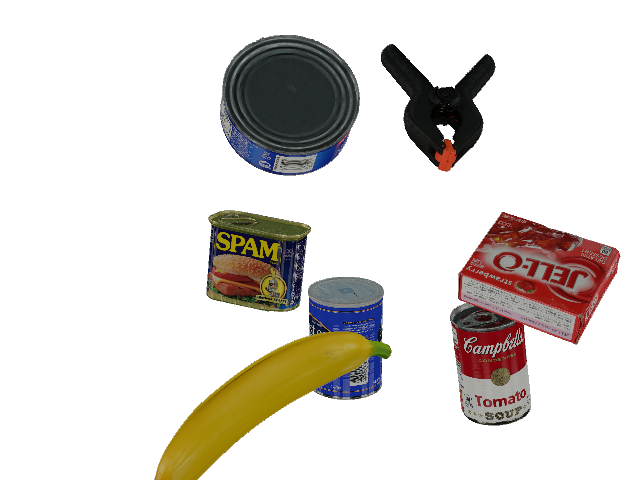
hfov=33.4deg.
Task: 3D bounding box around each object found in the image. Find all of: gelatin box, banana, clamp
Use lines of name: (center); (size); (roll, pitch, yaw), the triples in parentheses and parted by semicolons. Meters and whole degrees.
gelatin box: (0.149, 0.023, 0.729); (0.089, 0.030, 0.073); (20, 47, 24)
banana: (-0.041, 0.115, 0.745); (0.198, 0.069, 0.037); (-31, 41, -2)
clamp: (0.113, -0.141, 1.080); (0.120, 0.039, 0.171); (7, 45, 6)

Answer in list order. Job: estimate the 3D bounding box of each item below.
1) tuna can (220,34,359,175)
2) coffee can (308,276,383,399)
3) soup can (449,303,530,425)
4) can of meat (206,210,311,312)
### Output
tuna can: (-0.020, -0.084, 0.672); (0.086, 0.086, 0.034); (0, -24, -10)
coffee can: (0.035, 0.132, 1.461); (0.103, 0.140, 0.103); (0, 18, 0)
soup can: (0.161, 0.114, 1.009); (0.068, 0.102, 0.068); (-8, 19, 3)
can of meat: (-0.065, 0.021, 1.087); (0.102, 0.084, 0.057); (11, 16, 18)
